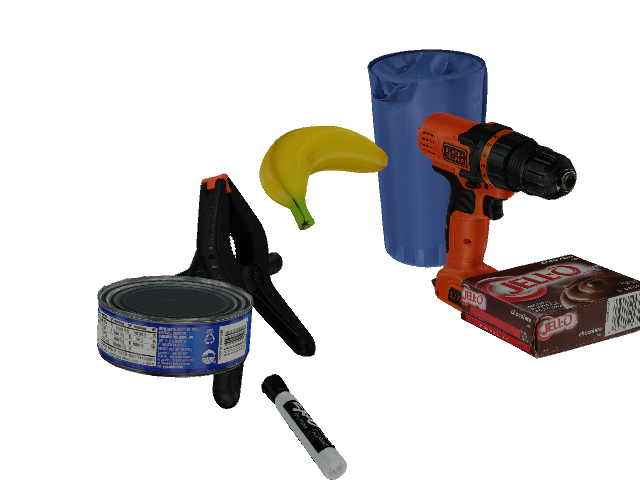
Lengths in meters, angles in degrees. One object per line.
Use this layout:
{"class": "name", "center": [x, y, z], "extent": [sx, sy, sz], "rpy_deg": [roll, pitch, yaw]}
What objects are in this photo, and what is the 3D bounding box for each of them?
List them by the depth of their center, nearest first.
{"class": "tuna can", "center": [-0.081, 0.047, 0.593], "extent": [0.086, 0.034, 0.086], "rpy_deg": [4, 13, -1]}
{"class": "pudding box", "center": [0.175, 0.047, 0.799], "extent": [0.113, 0.039, 0.090], "rpy_deg": [-9, 20, -28]}
{"class": "marker", "center": [-0.015, 0.141, 0.824], "extent": [0.020, 0.020, 0.121], "rpy_deg": [0, 26, -30]}
{"class": "banana", "center": [-0.002, -0.060, 0.848], "extent": [0.037, 0.069, 0.197], "rpy_deg": [-34, 3, 29]}
{"class": "power drill", "center": [0.161, -0.016, 0.984], "extent": [0.057, 0.188, 0.185], "rpy_deg": [-17, 27, -28]}
{"class": "clamp", "center": [-0.068, 0.040, 1.017], "extent": [0.036, 0.210, 0.164], "rpy_deg": [-12, 0, 29]}
{"class": "clamp", "center": [-0.124, 0.049, 1.215], "extent": [0.120, 0.039, 0.171], "rpy_deg": [0, 30, 29]}
{"class": "pitcher", "center": [0.134, -0.100, 1.263], "extent": [0.149, 0.243, 0.145], "rpy_deg": [-4, 25, -1]}
